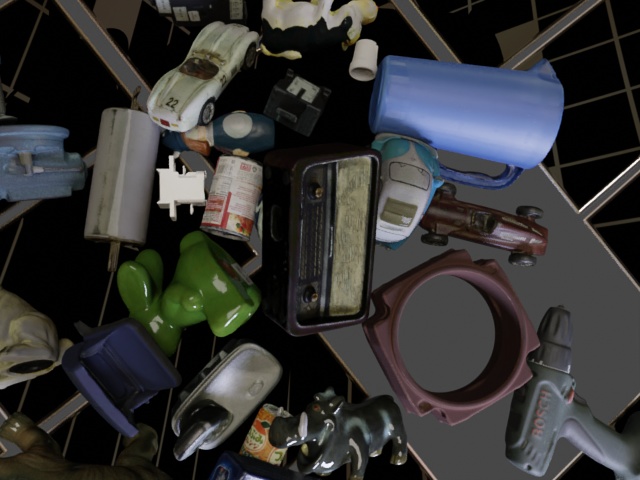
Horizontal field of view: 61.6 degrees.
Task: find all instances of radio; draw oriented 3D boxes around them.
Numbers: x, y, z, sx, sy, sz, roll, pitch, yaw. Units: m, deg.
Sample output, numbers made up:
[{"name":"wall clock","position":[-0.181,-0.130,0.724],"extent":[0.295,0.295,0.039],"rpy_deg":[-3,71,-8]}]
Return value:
[{"name":"radio","position":[-0.001,-0.002,0.668],"extent":[0.131,0.073,0.229],"rpy_deg":[-8,108,-34]}]

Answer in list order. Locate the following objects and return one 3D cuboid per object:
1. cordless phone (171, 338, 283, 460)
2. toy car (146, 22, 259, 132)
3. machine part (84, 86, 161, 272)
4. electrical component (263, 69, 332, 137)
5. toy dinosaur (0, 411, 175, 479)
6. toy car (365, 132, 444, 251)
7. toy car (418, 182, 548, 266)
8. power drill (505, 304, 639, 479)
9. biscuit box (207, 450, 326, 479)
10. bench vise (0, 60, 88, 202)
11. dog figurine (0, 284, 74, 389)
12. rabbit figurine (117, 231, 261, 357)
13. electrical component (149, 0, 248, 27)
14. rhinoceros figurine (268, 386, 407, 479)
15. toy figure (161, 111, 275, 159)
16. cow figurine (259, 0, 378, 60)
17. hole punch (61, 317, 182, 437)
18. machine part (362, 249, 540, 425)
[{"name":"cordless phone","position":[-0.115,0.184,0.632],"extent":[0.089,0.184,0.146],"rpy_deg":[44,80,3]},{"name":"toy car","position":[-0.151,-0.222,0.712],"extent":[0.074,0.056,0.202],"rpy_deg":[21,62,13]},{"name":"machine part","position":[-0.255,-0.079,0.697],"extent":[0.079,0.079,0.243],"rpy_deg":[5,83,-7]},{"name":"electrical component","position":[-0.033,-0.177,0.722],"extent":[0.075,0.047,0.119],"rpy_deg":[24,41,-7]},{"name":"toy dinosaur","position":[-0.214,0.299,0.599],"extent":[0.471,0.199,0.105],"rpy_deg":[23,92,-37]},{"name":"toy car","position":[0.096,-0.056,0.712],"extent":[0.109,0.103,0.161],"rpy_deg":[18,107,-6]},{"name":"toy car","position":[0.238,-0.021,0.773],"extent":[0.202,0.053,0.089],"rpy_deg":[14,79,-5]},{"name":"power drill","position":[0.371,0.232,0.748],"extent":[0.207,0.086,0.232],"rpy_deg":[27,82,-8]},{"name":"biscuit box","position":[-0.040,0.315,0.648],"extent":[0.202,0.063,0.059],"rpy_deg":[33,80,-30]},{"name":"bench vise","position":[-0.407,-0.130,0.644],"extent":[0.224,0.129,0.240],"rpy_deg":[-9,95,-25]},{"name":"dog figurine","position":[-0.403,0.074,0.658],"extent":[0.172,0.121,0.190],"rpy_deg":[12,51,-46]},{"name":"rabbit figurine","position":[-0.182,0.081,0.671],"extent":[0.170,0.121,0.159],"rpy_deg":[-41,97,4]},{"name":"electrical component","position":[-0.164,-0.338,0.720],"extent":[0.134,0.115,0.058],"rpy_deg":[-3,82,-10]},{"name":"rhinoceros figurine","position":[0.028,0.240,0.672],"extent":[0.190,0.073,0.112],"rpy_deg":[2,83,-32]},{"name":"toy figure","position":[-0.140,-0.146,0.733],"extent":[0.154,0.057,0.064],"rpy_deg":[-2,45,-7]},{"name":"cow figurine","position":[-0.001,-0.303,0.762],"extent":[0.167,0.068,0.098],"rpy_deg":[2,89,-5]},{"name":"hole punch","position":[-0.247,0.165,0.634],"extent":[0.142,0.116,0.092],"rpy_deg":[55,41,-18]},{"name":"machine part","position":[0.176,0.128,0.729],"extent":[0.201,0.087,0.201],"rpy_deg":[-27,86,-10]}]
